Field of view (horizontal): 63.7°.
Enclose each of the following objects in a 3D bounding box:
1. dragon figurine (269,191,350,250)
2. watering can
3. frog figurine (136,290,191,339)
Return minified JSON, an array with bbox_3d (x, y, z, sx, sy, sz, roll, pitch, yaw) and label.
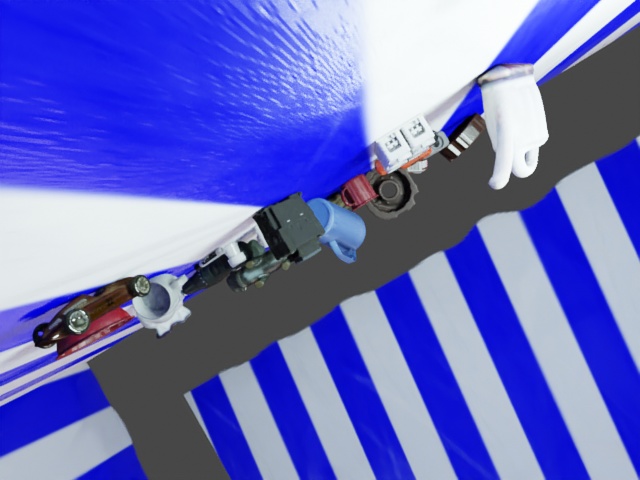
[{"bbox_3d":[0.005,-0.085,1.698,0.416,0.123,0.237,-32,163,-40],"label":"dragon figurine"},{"bbox_3d":[0.360,-0.222,0.972,0.103,0.223,0.352,-11,-170,34],"label":"watering can"},{"bbox_3d":[-0.441,0.178,1.417,0.138,0.125,0.156,-22,141,-6],"label":"frog figurine"}]
